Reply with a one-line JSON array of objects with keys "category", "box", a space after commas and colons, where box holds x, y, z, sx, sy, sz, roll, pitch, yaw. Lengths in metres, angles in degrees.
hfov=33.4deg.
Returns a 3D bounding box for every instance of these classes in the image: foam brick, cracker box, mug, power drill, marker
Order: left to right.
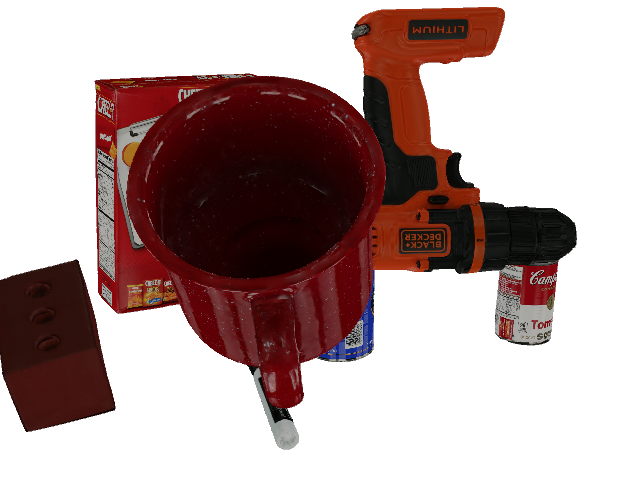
[{"category": "foam brick", "box": [-0.153, 0.060, 0.609, 0.053, 0.051, 0.078, -15, 42, -11]}, {"category": "cracker box", "box": [-0.130, -0.049, 1.025, 0.163, 0.214, 0.072, -7, 20, -29]}, {"category": "mug", "box": [-0.019, 0.008, 0.407, 0.093, 0.117, 0.081, -10, -31, -2]}, {"category": "marker", "box": [-0.041, 0.128, 0.881, 0.020, 0.020, 0.121, 0, 27, -17]}, {"category": "power drill", "box": [0.093, -0.069, 0.760, 0.184, 0.188, 0.057, -2, 4, -8]}]

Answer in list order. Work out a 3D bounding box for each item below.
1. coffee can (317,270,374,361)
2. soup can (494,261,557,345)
[{"category": "coffee can", "box": [0.026, 0.087, 1.514, 0.103, 0.140, 0.103, 0, 21, 0]}, {"category": "soup can", "box": [0.243, 0.066, 1.266, 0.068, 0.102, 0.068, 2, 15, -1]}]
